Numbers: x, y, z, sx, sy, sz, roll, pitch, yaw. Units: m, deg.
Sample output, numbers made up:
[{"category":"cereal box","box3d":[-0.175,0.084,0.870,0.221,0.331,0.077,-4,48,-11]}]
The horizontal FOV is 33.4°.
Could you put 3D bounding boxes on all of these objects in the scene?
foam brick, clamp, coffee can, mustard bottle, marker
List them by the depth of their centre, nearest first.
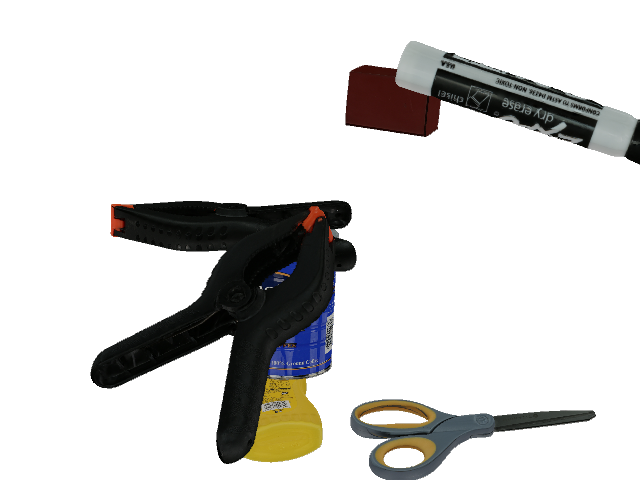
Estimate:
[{"category":"marker","box3d":[0.088,-0.050,0.410,0.121,0.020,0.020,21,5,13]},{"category":"clamp","box3d":[-0.041,0.052,0.631,0.120,0.171,0.039,35,-21,32]},{"category":"clamp","box3d":[-0.067,-0.009,0.876,0.210,0.036,0.164,2,13,-7]},{"category":"foam brick","box3d":[0.067,-0.128,0.975,0.078,0.051,0.053,11,18,18]},{"category":"coffee can","box3d":[-0.035,0.058,1.088,0.103,0.140,0.103,3,14,-1]},{"category":"mustard bottle","box3d":[-0.062,0.180,1.261,0.096,0.058,0.192,-8,29,-9]}]

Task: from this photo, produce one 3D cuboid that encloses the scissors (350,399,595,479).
[{"category":"scissors","box3d":[0.123,0.162,0.860,0.202,0.016,0.096,4,33,7]}]
